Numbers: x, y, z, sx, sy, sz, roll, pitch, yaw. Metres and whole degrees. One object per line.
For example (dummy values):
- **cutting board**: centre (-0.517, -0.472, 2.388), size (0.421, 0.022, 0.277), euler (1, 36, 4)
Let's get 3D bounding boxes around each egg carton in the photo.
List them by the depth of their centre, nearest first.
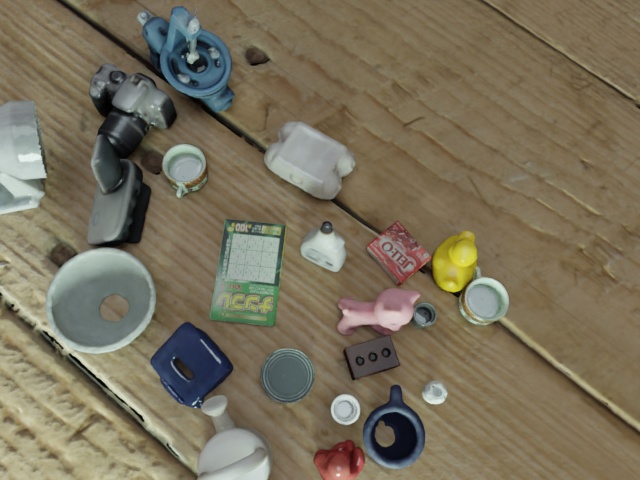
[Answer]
- **egg carton**: centre (-0.018, -0.140, 1.009), size (0.150, 0.069, 0.107), euler (29, 74, 6)

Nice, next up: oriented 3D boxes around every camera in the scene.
- **camera**: centre (-0.346, -0.223, 1.000), size (0.143, 0.101, 0.137), euler (26, 73, 5)

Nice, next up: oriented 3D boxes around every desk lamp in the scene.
- **desk lamp**: centre (-0.511, -0.124, 0.901), size (0.203, 0.213, 0.118), euler (-14, 74, -7)

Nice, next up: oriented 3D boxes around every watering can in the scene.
- **watering can**: centre (-0.124, 0.309, 0.800), size (0.101, 0.194, 0.172), euler (-40, 79, -13)

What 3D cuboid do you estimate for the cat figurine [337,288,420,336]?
- **cat figurine**: centre (0.093, 0.112, 0.913), size (0.128, 0.118, 0.067), euler (-1, 73, -3)

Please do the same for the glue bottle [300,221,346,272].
- **glue bottle**: centre (0.008, 0.003, 0.912), size (0.078, 0.173, 0.037), euler (28, 74, 6)

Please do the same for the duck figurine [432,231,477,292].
- **duck figurine**: centre (0.233, 0.032, 0.961), size (0.077, 0.086, 0.105), euler (20, 73, 3)

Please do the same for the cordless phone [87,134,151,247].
- **cordless phone**: centre (-0.341, -0.075, 0.910), size (0.094, 0.185, 0.147), euler (2, 73, -2)

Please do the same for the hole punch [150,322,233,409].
- **hole punch**: centre (-0.199, 0.196, 0.885), size (0.101, 0.091, 0.108), euler (-43, 80, -14)

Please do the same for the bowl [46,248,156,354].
- **bowl**: centre (-0.340, 0.101, 0.914), size (0.167, 0.075, 0.167), euler (1, 73, -3)

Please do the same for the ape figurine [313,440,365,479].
- **ape figurine**: centre (0.028, 0.336, 0.854), size (0.078, 0.092, 0.076), euler (15, 73, 2)

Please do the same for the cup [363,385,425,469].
- **cup**: centre (0.107, 0.283, 0.873), size (0.091, 0.095, 0.118), euler (5, 73, -1)

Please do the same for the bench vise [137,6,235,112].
- **bench vise**: centre (-0.245, -0.328, 0.975), size (0.207, 0.220, 0.121), euler (25, 73, 5)
